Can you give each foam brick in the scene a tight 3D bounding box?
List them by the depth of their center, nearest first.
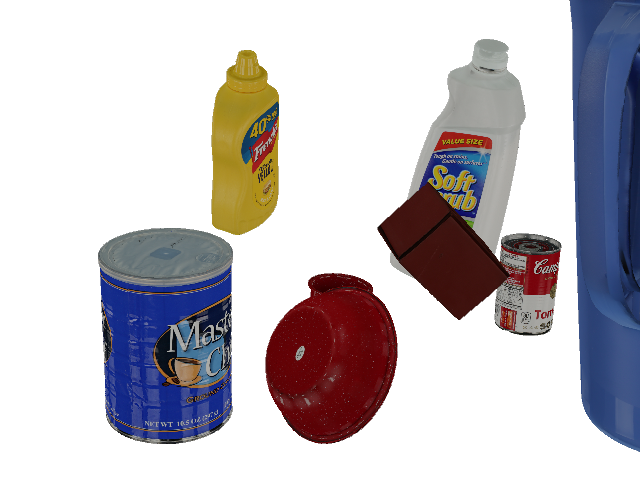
[{"bbox_3d":[0.089,0.008,0.771,0.078,0.051,0.053,43,10,-31],"label":"foam brick"}]

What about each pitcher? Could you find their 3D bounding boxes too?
[{"bbox_3d":[0.182,-0.014,0.528,0.149,0.243,0.145,-4,20,-2],"label":"pitcher"}]

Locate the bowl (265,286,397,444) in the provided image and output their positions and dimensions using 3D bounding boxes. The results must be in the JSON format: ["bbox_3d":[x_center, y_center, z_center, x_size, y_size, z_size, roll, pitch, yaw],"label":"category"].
[{"bbox_3d":[-0.003,0.116,1.051,0.162,0.162,0.055,0,-18,45],"label":"bowl"}]

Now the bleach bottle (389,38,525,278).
[{"bbox_3d":[0.132,-0.071,1.004,0.103,0.251,0.068,26,40,26],"label":"bleach bottle"}]

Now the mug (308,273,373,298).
[{"bbox_3d":[0.035,0.104,1.512,0.117,0.081,0.093,17,22,28],"label":"mug"}]

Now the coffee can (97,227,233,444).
[{"bbox_3d":[-0.120,0.073,0.840,0.103,0.140,0.103,2,22,-1],"label":"coffee can"}]

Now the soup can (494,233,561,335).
[{"bbox_3d":[0.237,0.050,1.227,0.068,0.102,0.068,2,18,-1],"label":"soup can"}]

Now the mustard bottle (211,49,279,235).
[{"bbox_3d":[-0.077,-0.107,1.102,0.058,0.192,0.096,19,39,21],"label":"mustard bottle"}]
